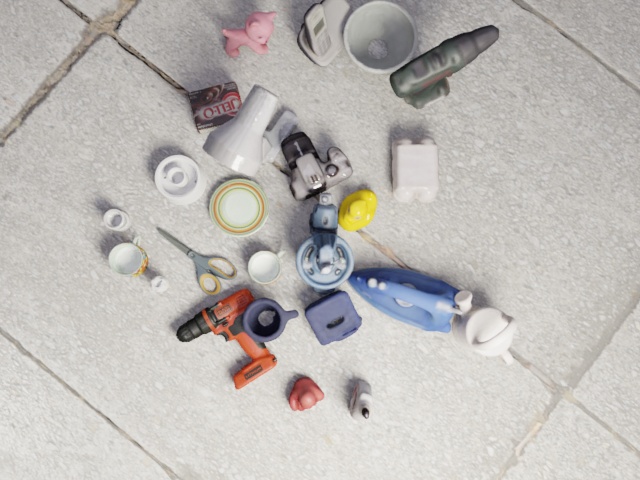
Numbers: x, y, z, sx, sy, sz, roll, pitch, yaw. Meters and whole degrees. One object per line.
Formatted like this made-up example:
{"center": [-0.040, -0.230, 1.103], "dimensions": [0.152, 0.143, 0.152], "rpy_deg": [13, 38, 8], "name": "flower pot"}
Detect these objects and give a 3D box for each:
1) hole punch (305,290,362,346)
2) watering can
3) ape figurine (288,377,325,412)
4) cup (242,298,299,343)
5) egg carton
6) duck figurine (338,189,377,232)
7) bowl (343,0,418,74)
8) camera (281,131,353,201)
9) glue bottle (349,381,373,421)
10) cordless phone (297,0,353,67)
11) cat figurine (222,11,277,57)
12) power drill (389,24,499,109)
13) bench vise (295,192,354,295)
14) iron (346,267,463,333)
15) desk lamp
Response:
{"center": [0.031, 0.167, 1.225], "dimensions": [0.108, 0.091, 0.101], "rpy_deg": [-28, 86, -3], "name": "hole punch"}
{"center": [0.338, 0.184, 1.179], "dimensions": [0.173, 0.194, 0.101], "rpy_deg": [31, 85, 2], "name": "watering can"}
{"center": [-0.029, 0.332, 1.209], "dimensions": [0.078, 0.092, 0.076], "rpy_deg": [0, 85, -1], "name": "ape figurine"}
{"center": [-0.102, 0.166, 1.220], "dimensions": [0.118, 0.095, 0.092], "rpy_deg": [-12, 85, -2], "name": "cup"}
{"center": [0.211, -0.155, 1.267], "dimensions": [0.107, 0.069, 0.150], "rpy_deg": [-2, 85, -1], "name": "egg carton"}
{"center": [0.084, -0.069, 1.249], "dimensions": [0.077, 0.086, 0.104], "rpy_deg": [41, 86, 3], "name": "duck figurine"}
{"center": [0.133, -0.444, 1.287], "dimensions": [0.167, 0.074, 0.167], "rpy_deg": [0, 85, -1], "name": "bowl"}
{"center": [-0.016, -0.173, 1.248], "dimensions": [0.143, 0.101, 0.137], "rpy_deg": [-26, 86, -3], "name": "camera"}
{"center": [0.088, 0.339, 1.171], "dimensions": [0.037, 0.173, 0.078], "rpy_deg": [12, 85, 0], "name": "glue bottle"}
{"center": [0.015, -0.473, 1.232], "dimensions": [0.094, 0.185, 0.148], "rpy_deg": [34, 85, 2], "name": "cordless phone"}
{"center": [-0.154, -0.461, 1.261], "dimensions": [0.128, 0.117, 0.067], "rpy_deg": [-8, 85, -2], "name": "cat figurine"}
{"center": [0.250, -0.359, 1.216], "dimensions": [0.229, 0.208, 0.075], "rpy_deg": [-28, 86, -3], "name": "power drill"}
{"center": [-0.001, 0.008, 1.173], "dimensions": [0.121, 0.219, 0.207], "rpy_deg": [-17, 86, -2], "name": "bench vise"}
{"center": [0.175, 0.115, 1.207], "dimensions": [0.258, 0.141, 0.119], "rpy_deg": [18, 85, 0], "name": "iron"}
{"center": [-0.141, -0.226, 1.194], "dimensions": [0.118, 0.213, 0.203], "rpy_deg": [31, 85, 2], "name": "desk lamp"}
